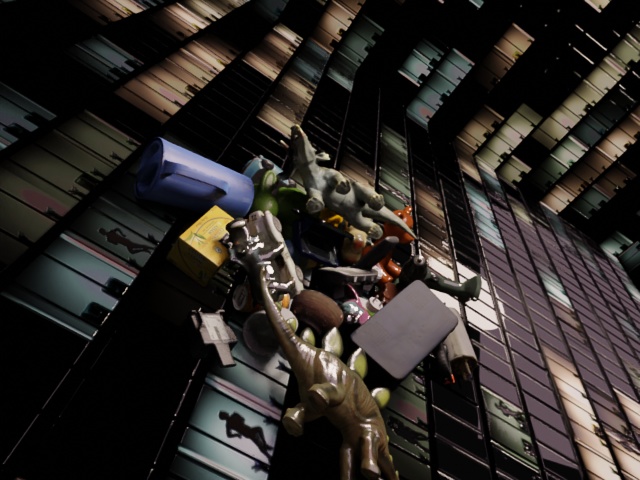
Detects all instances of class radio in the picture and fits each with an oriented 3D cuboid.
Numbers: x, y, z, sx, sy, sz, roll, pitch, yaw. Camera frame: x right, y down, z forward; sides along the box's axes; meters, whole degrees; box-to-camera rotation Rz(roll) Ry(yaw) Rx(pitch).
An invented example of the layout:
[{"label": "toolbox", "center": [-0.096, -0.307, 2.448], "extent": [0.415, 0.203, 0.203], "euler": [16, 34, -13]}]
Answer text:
[{"label": "radio", "center": [0.166, 0.192, 1.085], "extent": [0.131, 0.073, 0.229], "euler": [43, 54, 18]}]

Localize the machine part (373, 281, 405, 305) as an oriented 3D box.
[{"label": "machine part", "center": [0.210, 0.184, 1.354], "extent": [0.179, 0.056, 0.179], "euler": [29, 30, -19]}]

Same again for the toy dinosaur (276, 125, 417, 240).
[{"label": "toy dinosaur", "center": [0.051, -0.111, 1.283], "extent": [0.404, 0.131, 0.192], "euler": [32, 17, -35]}]

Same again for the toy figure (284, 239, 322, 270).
[{"label": "toy figure", "center": [-0.050, 0.036, 1.246], "extent": [0.089, 0.082, 0.180], "euler": [51, 28, 13]}]

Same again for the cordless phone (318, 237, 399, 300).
[{"label": "cordless phone", "center": [0.098, 0.055, 1.278], "extent": [0.146, 0.184, 0.089], "euler": [3, 49, -47]}]

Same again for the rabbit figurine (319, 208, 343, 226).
[{"label": "rabbit figurine", "center": [0.008, -0.067, 1.413], "extent": [0.122, 0.162, 0.173], "euler": [49, 46, -6]}]

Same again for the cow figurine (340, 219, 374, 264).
[{"label": "cow figurine", "center": [0.100, -0.027, 1.443], "extent": [0.085, 0.127, 0.195], "euler": [18, 66, -8]}]

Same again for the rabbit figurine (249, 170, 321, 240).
[{"label": "rabbit figurine", "center": [-0.102, -0.087, 1.283], "extent": [0.170, 0.121, 0.159], "euler": [-4, 62, -55]}]

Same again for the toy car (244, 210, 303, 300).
[{"label": "toy car", "center": [-0.098, 0.034, 1.134], "extent": [0.201, 0.074, 0.056], "euler": [66, 21, -7]}]

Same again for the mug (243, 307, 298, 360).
[{"label": "mug", "center": [-0.077, 0.174, 1.021], "extent": [0.110, 0.080, 0.107], "euler": [41, 19, 11]}]

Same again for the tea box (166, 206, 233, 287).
[{"label": "tea box", "center": [-0.225, 0.009, 1.099], "extent": [0.098, 0.068, 0.170], "euler": [36, 28, -5]}]

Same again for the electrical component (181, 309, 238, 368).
[{"label": "electrical component", "center": [-0.183, 0.177, 0.927], "extent": [0.075, 0.047, 0.119], "euler": [3, 45, -46]}]

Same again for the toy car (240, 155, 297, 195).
[{"label": "toy car", "center": [-0.144, -0.156, 1.393], "extent": [0.161, 0.109, 0.103], "euler": [26, 14, -37]}]

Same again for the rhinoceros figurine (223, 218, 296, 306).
[{"label": "rhinoceros figurine", "center": [-0.125, 0.044, 1.040], "extent": [0.112, 0.073, 0.190], "euler": [-10, 63, -37]}]

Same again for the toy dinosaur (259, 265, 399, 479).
[{"label": "toy dinosaur", "center": [0.015, 0.256, 0.932], "extent": [0.471, 0.105, 0.198], "euler": [55, 28, -6]}]

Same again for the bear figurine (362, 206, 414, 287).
[{"label": "bear figurine", "center": [0.201, 0.014, 1.439], "extent": [0.132, 0.196, 0.120], "euler": [46, 27, 11]}]

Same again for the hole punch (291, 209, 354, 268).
[{"label": "hole punch", "center": [-0.002, -0.004, 1.207], "extent": [0.142, 0.092, 0.116], "euler": [20, 8, -30]}]

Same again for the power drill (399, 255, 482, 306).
[{"label": "power drill", "center": [0.308, 0.107, 1.395], "extent": [0.207, 0.232, 0.086], "euler": [9, 70, -4]}]

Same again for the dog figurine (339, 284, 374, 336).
[{"label": "dog figurine", "center": [0.125, 0.194, 1.196], "extent": [0.219, 0.108, 0.191], "euler": [45, 30, 16]}]

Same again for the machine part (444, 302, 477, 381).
[{"label": "machine part", "center": [0.343, 0.257, 1.378], "extent": [0.079, 0.079, 0.243], "euler": [25, 31, -23]}]
